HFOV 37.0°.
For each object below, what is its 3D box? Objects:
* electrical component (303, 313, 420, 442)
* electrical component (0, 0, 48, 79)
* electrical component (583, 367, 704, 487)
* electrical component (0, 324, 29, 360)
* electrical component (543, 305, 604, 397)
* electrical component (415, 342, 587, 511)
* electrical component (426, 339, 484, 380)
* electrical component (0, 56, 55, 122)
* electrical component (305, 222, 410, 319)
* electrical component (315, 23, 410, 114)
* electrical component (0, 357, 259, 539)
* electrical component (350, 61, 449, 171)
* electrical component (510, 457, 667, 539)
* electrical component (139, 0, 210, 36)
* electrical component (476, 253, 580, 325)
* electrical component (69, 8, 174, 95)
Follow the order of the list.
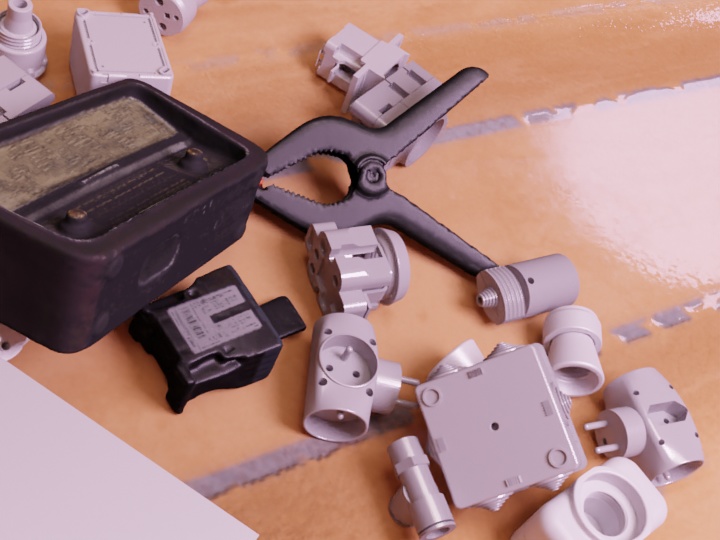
[{"bbox_3d":[0.003,0.076,0.730,0.079,0.044,0.077,14,51,-12],"label":"electrical component"},{"bbox_3d":[-0.257,-0.176,0.805,0.048,0.062,0.048,11,51,-14],"label":"electrical component"},{"bbox_3d":[0.198,0.117,0.781,0.079,0.043,0.077,-6,57,-26],"label":"electrical component"},{"bbox_3d":[-0.227,0.037,0.647,0.077,0.079,0.043,-35,111,-38],"label":"electrical component"},{"bbox_3d":[0.160,0.060,0.807,0.045,0.045,0.055,16,49,-10],"label":"electrical component"},{"bbox_3d":[0.091,0.102,0.702,0.100,0.048,0.099,-22,78,11],"label":"electrical component"},{"bbox_3d":[0.081,0.083,0.757,0.045,0.045,0.055,-30,70,-37],"label":"electrical component"},{"bbox_3d":[-0.268,-0.105,0.753,0.056,0.050,0.089,38,49,7],"label":"electrical component"},{"bbox_3d":[0.000,0.000,0.780,0.057,0.058,0.078,-8,58,-24],"label":"electrical component"},{"bbox_3d":[0.001,-0.176,0.926,0.064,0.042,0.081,35,48,8],"label":"electrical component"},{"bbox_3d":[-0.167,0.146,0.596,0.186,0.060,0.105,33,49,5],"label":"electrical component"},{"bbox_3d":[0.034,-0.124,0.894,0.056,0.050,0.089,40,50,11],"label":"electrical component"},{"bbox_3d":[0.154,0.168,0.712,0.095,0.059,0.053,-24,66,-35],"label":"electrical component"},{"bbox_3d":[-0.154,-0.228,0.900,0.045,0.045,0.055,27,49,-1],"label":"electrical component"},{"bbox_3d":[0.124,0.015,0.828,0.081,0.043,0.043,-12,60,-30],"label":"electrical component"},{"bbox_3d":[-0.186,-0.154,0.824,0.062,0.061,0.096,-2,48,-24],"label":"electrical component"}]
